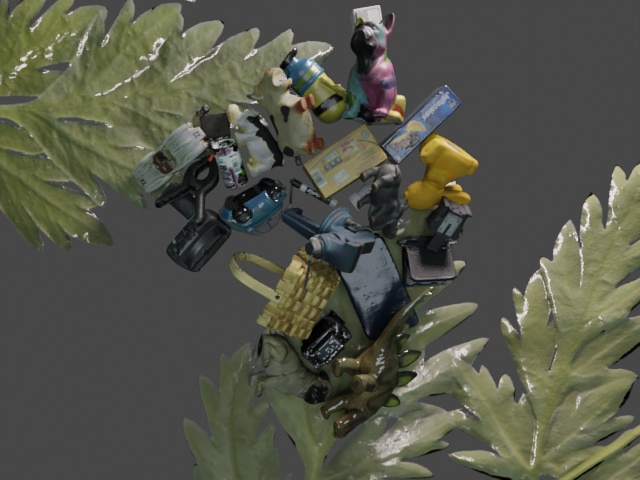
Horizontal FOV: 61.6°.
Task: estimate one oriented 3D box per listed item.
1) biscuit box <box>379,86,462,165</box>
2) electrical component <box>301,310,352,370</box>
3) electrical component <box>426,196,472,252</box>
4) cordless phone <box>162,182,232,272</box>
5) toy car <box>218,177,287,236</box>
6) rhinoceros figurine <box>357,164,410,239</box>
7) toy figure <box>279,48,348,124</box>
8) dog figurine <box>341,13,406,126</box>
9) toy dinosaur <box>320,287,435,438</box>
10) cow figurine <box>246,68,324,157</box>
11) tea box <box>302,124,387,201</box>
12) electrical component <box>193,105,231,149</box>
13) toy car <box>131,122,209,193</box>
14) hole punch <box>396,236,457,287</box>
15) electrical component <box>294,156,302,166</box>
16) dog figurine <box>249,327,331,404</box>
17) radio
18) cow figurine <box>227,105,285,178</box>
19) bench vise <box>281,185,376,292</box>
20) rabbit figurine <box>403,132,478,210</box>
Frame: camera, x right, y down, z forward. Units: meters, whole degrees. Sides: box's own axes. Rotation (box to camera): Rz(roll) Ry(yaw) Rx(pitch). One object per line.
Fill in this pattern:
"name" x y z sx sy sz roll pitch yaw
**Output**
"biscuit box" 0.226 -0.261 1.225 0.202 0.063 0.059 -44 100 3
"electrical component" 0.013 0.231 1.241 0.058 0.134 0.115 43 91 -9
"electrical component" 0.282 -0.032 1.214 0.075 0.048 0.119 18 122 -10
"cordless phone" -0.310 -0.031 1.223 0.184 0.089 0.146 42 93 3
"toy car" -0.141 -0.065 1.216 0.162 0.109 0.102 -32 121 -10
"rhinoceros figurine" 0.146 -0.084 1.207 0.112 0.073 0.190 -21 130 -19
"toy figure" -0.014 -0.337 1.192 0.180 0.082 0.089 39 105 -12
"dog figurine" 0.121 -0.362 1.149 0.109 0.191 0.219 8 97 30
"toy dinosaur" 0.128 0.300 1.226 0.198 0.105 0.470 -6 130 -36
"cow figurine" -0.076 -0.274 1.162 0.127 0.085 0.194 -6 114 24
"tea box" 0.055 -0.173 1.213 0.170 0.068 0.098 -31 90 -3
"electrical component" -0.242 -0.251 1.204 0.078 0.045 0.102 -3 98 -2
"toy car" -0.331 -0.180 1.183 0.202 0.056 0.073 -33 100 22
"hole punch" 0.251 0.053 1.267 0.142 0.092 0.116 -3 68 -1
"electrical component" -0.043 -0.219 1.233 0.063 0.021 0.094 -14 98 -2
"dog figurine" -0.059 0.296 1.274 0.190 0.121 0.172 8 101 -19
"radio" 0.129 0.112 1.265 0.131 0.073 0.229 -24 97 1
"cow figurine" -0.143 -0.232 1.202 0.098 0.068 0.167 -23 102 -7
"bench vise" 0.000 -0.013 1.148 0.241 0.223 0.128 31 123 30
"rabbit figurine" 0.268 -0.138 1.235 0.162 0.122 0.173 31 109 -17
